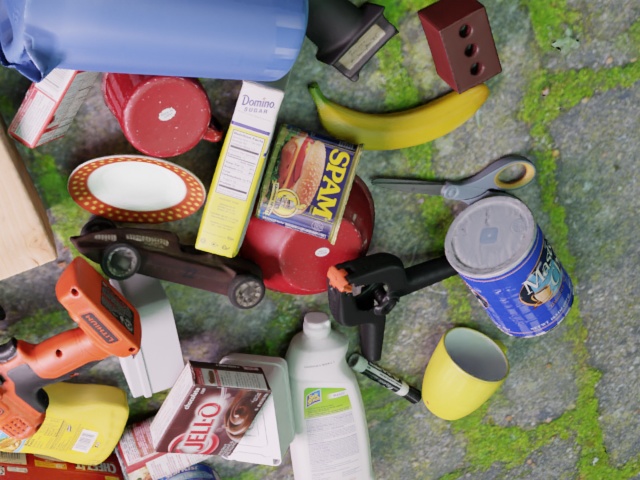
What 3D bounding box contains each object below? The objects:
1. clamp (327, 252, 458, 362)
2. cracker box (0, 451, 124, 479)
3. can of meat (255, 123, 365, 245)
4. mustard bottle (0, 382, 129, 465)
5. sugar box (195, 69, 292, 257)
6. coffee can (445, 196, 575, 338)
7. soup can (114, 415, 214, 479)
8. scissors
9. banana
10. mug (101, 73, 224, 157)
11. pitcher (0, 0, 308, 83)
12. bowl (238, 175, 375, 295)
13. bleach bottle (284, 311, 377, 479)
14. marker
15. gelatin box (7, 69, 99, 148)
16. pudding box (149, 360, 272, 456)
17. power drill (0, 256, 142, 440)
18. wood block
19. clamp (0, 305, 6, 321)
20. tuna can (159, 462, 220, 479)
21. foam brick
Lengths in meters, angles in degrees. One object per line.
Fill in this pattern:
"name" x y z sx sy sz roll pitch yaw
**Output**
"clamp" 0.062 0.068 1.165 0.165 0.036 0.209 -52 149 17
"cracker box" -0.329 0.329 1.188 0.164 0.072 0.214 13 116 -28
"can of meat" -0.011 -0.056 1.047 0.084 0.057 0.102 17 84 1
"mustard bottle" -0.304 0.182 1.112 0.191 0.058 0.096 16 124 -29
"sugar box" -0.073 -0.080 1.017 0.048 0.093 0.176 15 114 -3
"coffee can" 0.213 0.032 1.187 0.103 0.103 0.140 -38 135 4
"soup can" -0.173 0.226 1.188 0.102 0.068 0.068 -21 126 -9
"scissors" 0.158 -0.069 1.166 0.201 0.016 0.096 20 114 -32
"banana" 0.081 -0.125 1.087 0.197 0.037 0.070 -4 125 -20
"mug" -0.137 -0.122 0.974 0.117 0.081 0.093 30 106 -33
"pitcher" -0.138 -0.206 0.878 0.242 0.145 0.149 2 113 -27
"bowl" -0.007 0.001 1.121 0.162 0.055 0.162 -10 123 -16
"bleach bottle" 0.011 0.191 1.244 0.102 0.068 0.251 -12 122 -14
"marker" 0.081 0.168 1.283 0.121 0.020 0.020 33 104 -34
"gelatin box" -0.231 -0.128 0.938 0.030 0.073 0.089 34 107 -1
"pudding box" -0.115 0.177 1.110 0.089 0.039 0.114 9 127 -31
"power drill" -0.276 0.093 0.993 0.188 0.057 0.184 -30 127 14
"wood block" -0.313 -0.070 0.932 0.090 0.090 0.206 -22 126 -8
"clamp" -0.391 0.073 1.017 0.171 0.039 0.120 45 77 -29
"tuna can" -0.156 0.306 1.266 0.086 0.034 0.086 -10 124 -16
"foam brick" 0.139 -0.196 1.057 0.053 0.051 0.078 -28 127 -4
